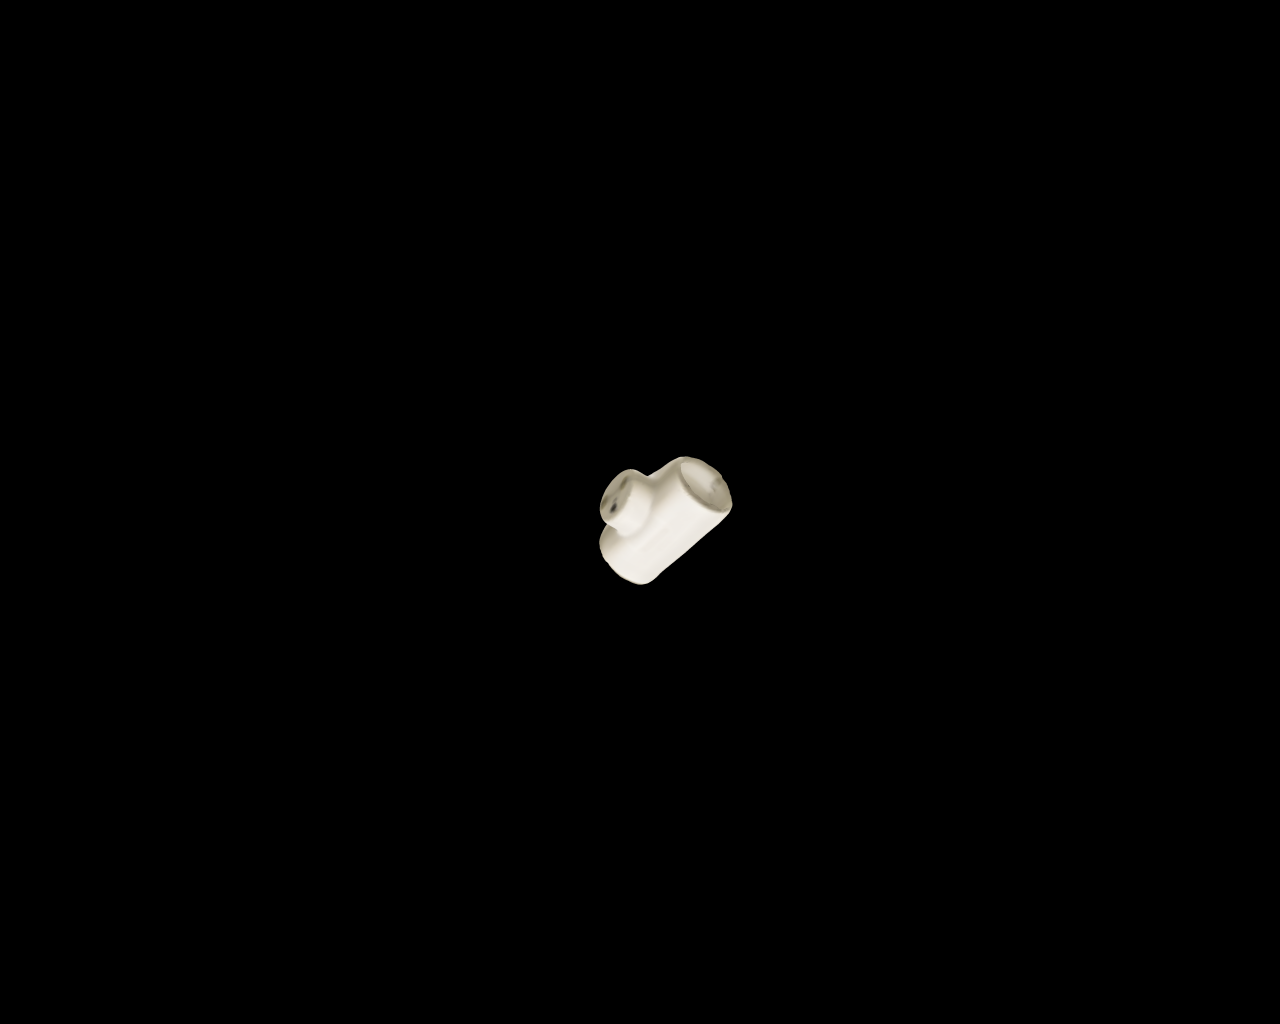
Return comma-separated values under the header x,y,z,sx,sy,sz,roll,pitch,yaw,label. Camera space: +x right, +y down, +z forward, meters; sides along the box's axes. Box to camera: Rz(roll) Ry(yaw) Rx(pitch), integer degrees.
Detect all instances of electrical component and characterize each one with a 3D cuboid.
x,y,z,sx,sy,sz,roll,pitch,yaw,label
0.001,-0.003,0.650,0.079,0.043,0.077,29,-54,-24,electrical component
